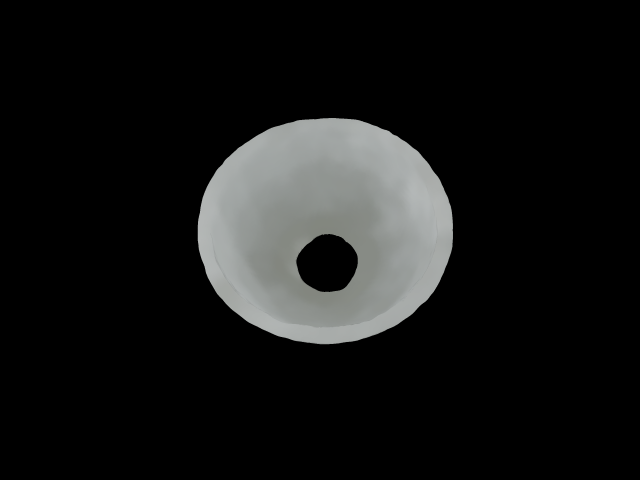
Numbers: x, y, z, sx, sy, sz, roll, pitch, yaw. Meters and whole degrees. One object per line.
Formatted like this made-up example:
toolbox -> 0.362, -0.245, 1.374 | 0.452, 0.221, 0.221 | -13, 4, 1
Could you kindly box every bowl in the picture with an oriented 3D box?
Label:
bowl -> 0.004, 0.001, 0.400 | 0.167, 0.075, 0.167 | 0, 63, 0
